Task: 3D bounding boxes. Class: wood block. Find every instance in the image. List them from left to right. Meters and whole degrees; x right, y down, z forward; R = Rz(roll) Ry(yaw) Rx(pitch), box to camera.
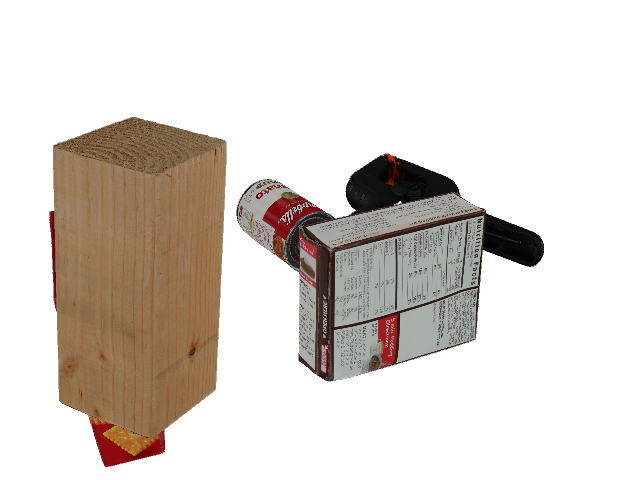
[{"bbox_3d":[-0.132,0.026,0.783,0.090,0.206,0.090,16,26,25],"label":"wood block"}]

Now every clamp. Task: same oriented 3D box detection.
[{"bbox_3d":[0.082,-0.025,0.851,0.164,0.036,0.210,5,21,-1],"label":"clamp"}]

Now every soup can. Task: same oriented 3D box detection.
[{"bbox_3d":[-0.035,-0.017,1.126,0.068,0.068,0.102,0,23,-37],"label":"soup can"}]

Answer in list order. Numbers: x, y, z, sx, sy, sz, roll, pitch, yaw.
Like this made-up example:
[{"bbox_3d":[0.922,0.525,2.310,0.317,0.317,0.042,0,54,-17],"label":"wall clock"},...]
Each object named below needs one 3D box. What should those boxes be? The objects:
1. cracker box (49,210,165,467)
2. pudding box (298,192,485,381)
[{"bbox_3d":[-0.215,0.092,1.078,0.072,0.214,0.164,-12,34,-9],"label":"cracker box"},{"bbox_3d":[0.042,0.027,0.633,0.113,0.090,0.039,-14,27,-29],"label":"pudding box"}]
